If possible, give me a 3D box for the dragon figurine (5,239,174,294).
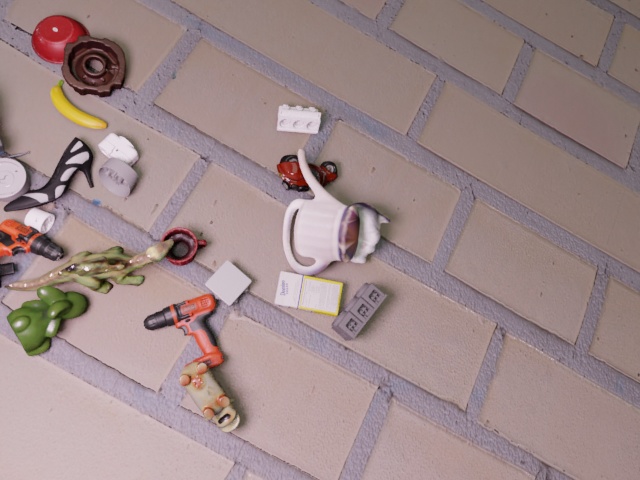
[{"bbox_3d":[-0.555,0.066,1.228,0.412,0.240,0.123,-14,83,-17],"label":"dragon figurine"}]

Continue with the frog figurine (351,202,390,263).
[{"bbox_3d":[0.108,-0.021,1.456,0.138,0.120,0.161,25,77,31],"label":"frog figurine"}]

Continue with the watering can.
[{"bbox_3d":[0.004,-0.070,1.398,0.225,0.104,0.347,8,93,24],"label":"watering can"}]
